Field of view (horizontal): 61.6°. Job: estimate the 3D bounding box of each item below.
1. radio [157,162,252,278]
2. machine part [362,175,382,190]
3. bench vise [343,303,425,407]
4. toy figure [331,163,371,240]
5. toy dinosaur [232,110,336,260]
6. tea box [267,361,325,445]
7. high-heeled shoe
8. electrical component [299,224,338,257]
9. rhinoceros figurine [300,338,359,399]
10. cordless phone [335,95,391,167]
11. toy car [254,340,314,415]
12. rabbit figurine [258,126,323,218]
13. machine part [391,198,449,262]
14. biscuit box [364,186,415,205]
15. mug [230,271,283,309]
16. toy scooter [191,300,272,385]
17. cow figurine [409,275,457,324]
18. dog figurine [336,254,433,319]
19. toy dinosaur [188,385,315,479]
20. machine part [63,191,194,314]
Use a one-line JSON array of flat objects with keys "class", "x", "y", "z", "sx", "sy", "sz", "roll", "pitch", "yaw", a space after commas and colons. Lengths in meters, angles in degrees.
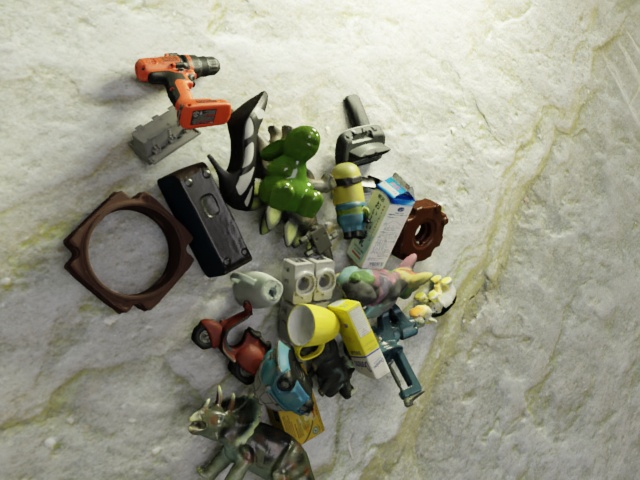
[{"class": "radio", "x": -0.231, "y": -0.039, "z": 1.081, "sx": 0.073, "sy": 0.131, "sz": 0.229, "roll": -33, "pitch": 104, "yaw": -29}, {"class": "machine part", "x": 0.109, "y": -0.148, "z": 1.358, "sx": 0.139, "sy": 0.084, "sz": 0.039, "roll": 7, "pitch": 108, "yaw": -25}, {"class": "bench vise", "x": 0.184, "y": 0.284, "z": 1.311, "sx": 0.224, "sy": 0.128, "sz": 0.241, "roll": -12, "pitch": 59, "yaw": -27}, {"class": "toy figure", "x": 0.072, "y": -0.092, "z": 1.264, "sx": 0.082, "sy": 0.089, "sz": 0.180, "roll": -4, "pitch": 82, "yaw": -12}, {"class": "toy dinosaur", "x": -0.068, "y": -0.093, "z": 1.219, "sx": 0.198, "sy": 0.105, "sz": 0.470, "roll": -48, "pitch": 114, "yaw": -19}, {"class": "tea box", "x": -0.065, "y": 0.363, "z": 1.194, "sx": 0.098, "sy": 0.068, "sz": 0.169, "roll": -19, "pitch": 98, "yaw": -31}, {"class": "high-heeled shoe", "x": -0.138, "y": -0.182, "z": 1.101, "sx": 0.145, "sy": 0.086, "sz": 0.249, "roll": 52, "pitch": 56, "yaw": -33}, {"class": "electrical component", "x": -0.002, "y": -0.004, "z": 1.213, "sx": 0.094, "sy": 0.021, "sz": 0.063, "roll": -33, "pitch": 119, "yaw": -23}, {"class": "rhinoceros figurine", "x": 0.026, "y": 0.300, "z": 1.245, "sx": 0.112, "sy": 0.073, "sz": 0.190, "roll": -33, "pitch": 124, "yaw": -18}, {"class": "cordless phone", "x": 0.085, "y": -0.280, "z": 1.357, "sx": 0.146, "sy": 0.089, "sz": 0.184, "roll": -19, "pitch": 85, "yaw": -33}, {"class": "toy car", "x": -0.081, "y": 0.291, "z": 1.093, "sx": 0.103, "sy": 0.109, "sz": 0.161, "roll": -22, "pitch": 120, "yaw": 10}, {"class": "rabbit figurine", "x": -0.049, "y": -0.148, "z": 1.079, "sx": 0.121, "sy": 0.159, "sz": 0.170, "roll": 15, "pitch": 104, "yaw": -31}, {"class": "machine part", "x": 0.259, "y": -0.023, "z": 1.413, "sx": 0.179, "sy": 0.056, "sz": 0.179, "roll": -18, "pitch": 123, "yaw": -30}, {"class": "biscuit box", "x": 0.157, "y": -0.094, "z": 1.387, "sx": 0.202, "sy": 0.059, "sz": 0.062, "roll": -11, "pitch": 91, "yaw": -33}, {"class": "mug", "x": -0.134, "y": 0.100, "z": 1.149, "sx": 0.109, "sy": 0.107, "sz": 0.081, "roll": 43, "pitch": 63, "yaw": -26}, {"class": "toy scooter", "x": -0.165, "y": 0.207, "z": 1.130, "sx": 0.183, "sy": 0.075, "sz": 0.135, "roll": 46, "pitch": 78, "yaw": -17}, {"class": "cow figurine", "x": 0.309, "y": 0.179, "z": 1.464, "sx": 0.167, "sy": 0.068, "sz": 0.098, "roll": -41, "pitch": 114, "yaw": -28}, {"class": "dog figurine", "x": 0.156, "y": 0.099, "z": 1.285, "sx": 0.219, "sy": 0.109, "sz": 0.191, "roll": -31, "pitch": 140, "yaw": -8}, {"class": "toy dinosaur", "x": -0.104, "y": 0.449, "z": 1.097, "sx": 0.404, "sy": 0.131, "sz": 0.192, "roll": 34, "pitch": 74, "yaw": -15}, {"class": "machine part", "x": -0.358, "y": 0.022, "z": 1.020, "sx": 0.201, "sy": 0.087, "sz": 0.201, "roll": 47, "pitch": 63, "yaw": -20}]
